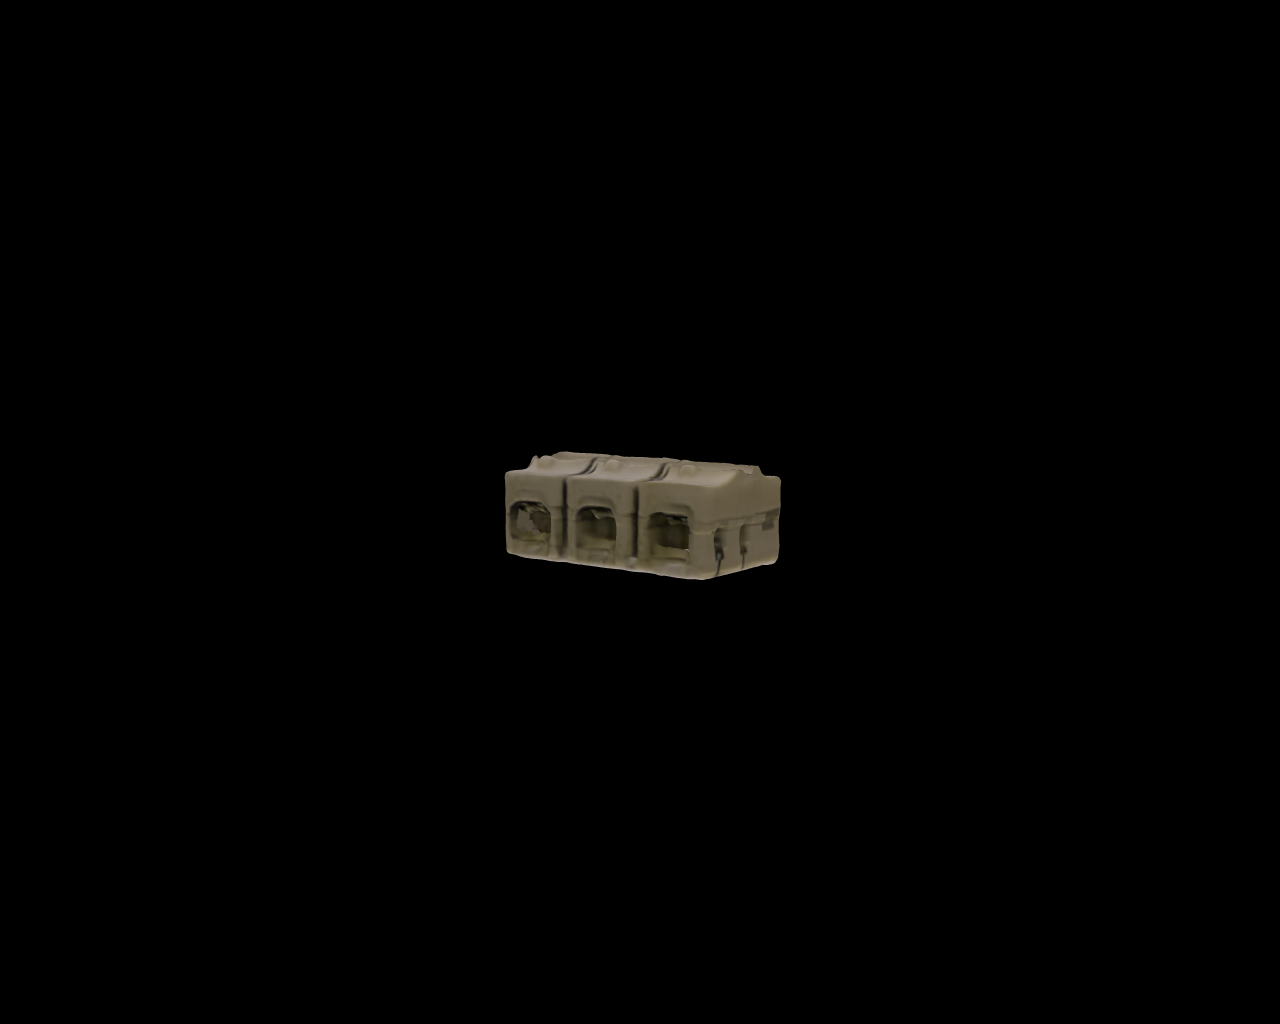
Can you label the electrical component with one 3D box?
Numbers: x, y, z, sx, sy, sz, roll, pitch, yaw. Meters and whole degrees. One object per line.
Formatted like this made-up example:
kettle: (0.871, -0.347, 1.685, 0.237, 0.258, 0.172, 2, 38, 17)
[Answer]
electrical component: (0.001, -0.003, 0.650, 0.150, 0.061, 0.089, 6, 10, 36)
